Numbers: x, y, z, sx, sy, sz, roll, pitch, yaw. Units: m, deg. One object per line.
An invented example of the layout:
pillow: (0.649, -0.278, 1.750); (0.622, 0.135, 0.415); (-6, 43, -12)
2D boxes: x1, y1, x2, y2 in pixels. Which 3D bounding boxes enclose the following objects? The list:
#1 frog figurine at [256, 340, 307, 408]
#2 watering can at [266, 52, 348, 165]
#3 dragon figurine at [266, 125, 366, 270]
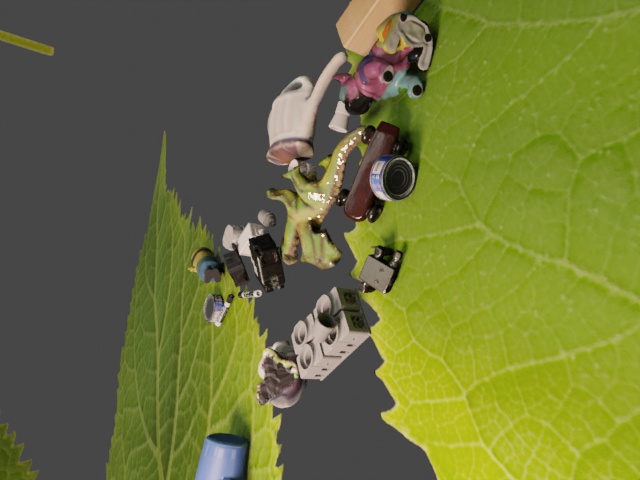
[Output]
frog figurine: (-0.082, 0.295, 1.147); (0.158, 0.122, 0.138); (63, -167, -81)
watering can: (-0.046, -0.310, 1.274); (0.345, 0.104, 0.227); (-17, 66, 56)
dragon figurine: (0.003, -0.058, 1.146); (0.404, 0.123, 0.245); (-33, 70, 51)
